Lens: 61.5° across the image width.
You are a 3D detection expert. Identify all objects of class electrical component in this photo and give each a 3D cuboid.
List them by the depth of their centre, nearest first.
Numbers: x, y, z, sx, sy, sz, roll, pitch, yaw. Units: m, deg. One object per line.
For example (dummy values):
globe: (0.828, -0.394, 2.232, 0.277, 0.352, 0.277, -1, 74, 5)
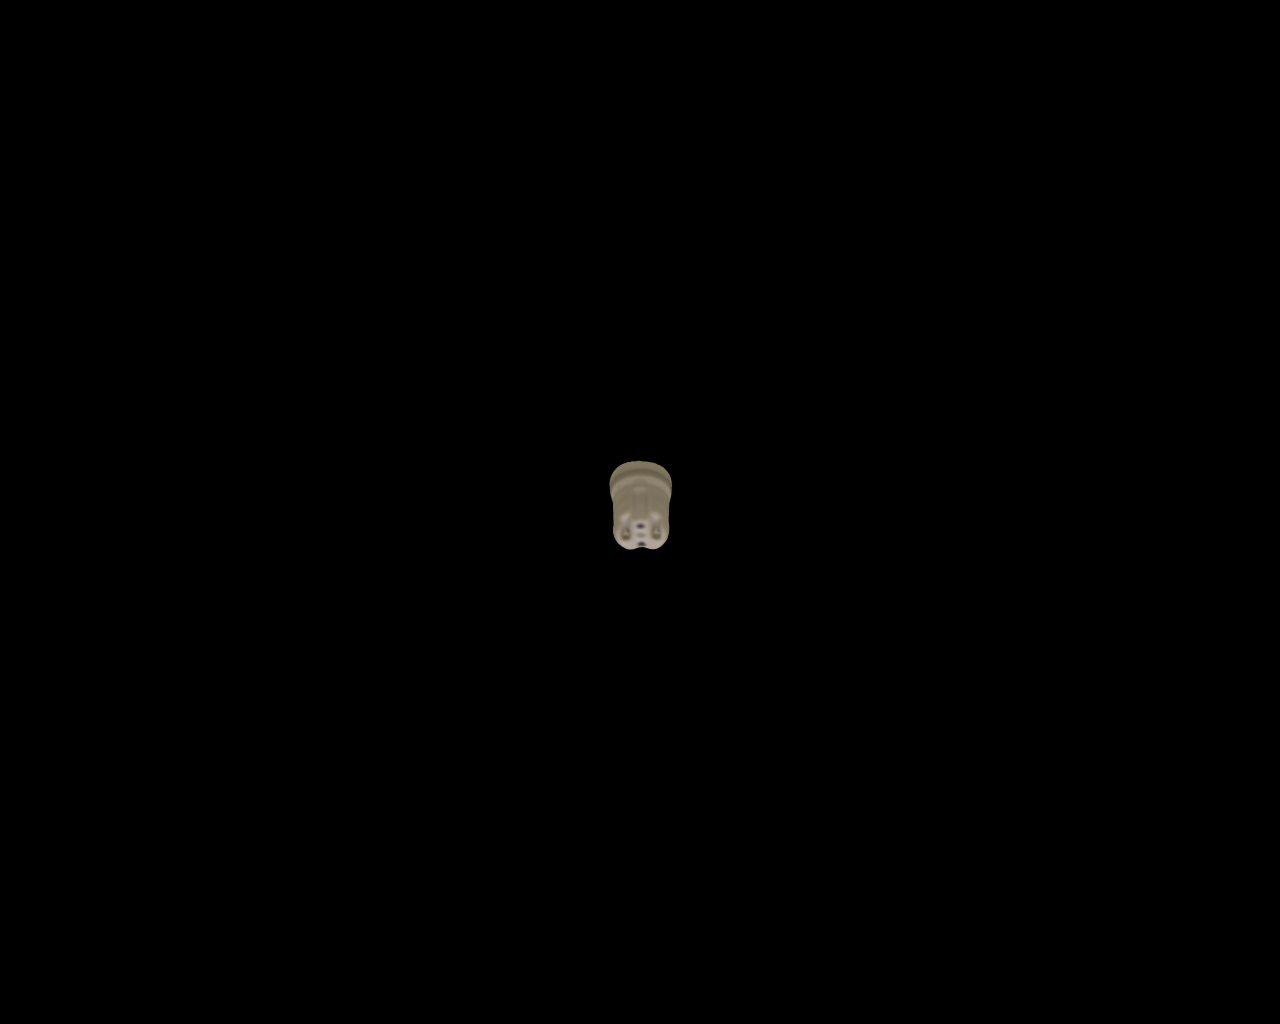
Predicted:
electrical component: (0.001, -0.003, 0.650, 0.040, 0.046, 0.040, 0, -39, 0)
